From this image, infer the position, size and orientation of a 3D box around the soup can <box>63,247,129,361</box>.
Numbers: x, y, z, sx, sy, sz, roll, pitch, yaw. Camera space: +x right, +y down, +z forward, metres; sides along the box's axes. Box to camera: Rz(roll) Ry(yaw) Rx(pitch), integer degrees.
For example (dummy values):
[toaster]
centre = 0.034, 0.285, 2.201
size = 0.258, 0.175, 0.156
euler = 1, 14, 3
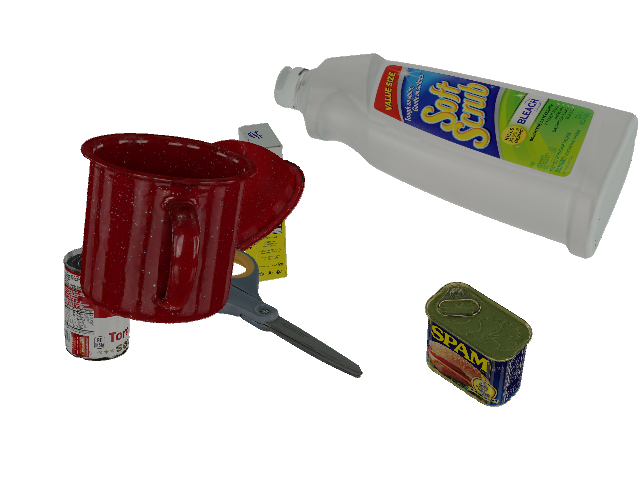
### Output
[soup can]
centre = -0.232, 0.066, 1.109
size = 0.068, 0.102, 0.068
euler = 4, 21, -2

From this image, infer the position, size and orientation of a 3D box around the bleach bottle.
[bleach bottle]
centre = 0.081, -0.072, 0.736
size = 0.251, 0.102, 0.068
euler = 18, -35, 21

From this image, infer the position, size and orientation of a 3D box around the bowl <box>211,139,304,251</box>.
[bowl]
centre = -0.099, -0.045, 0.996
size = 0.162, 0.055, 0.162
euler = -21, 31, 14

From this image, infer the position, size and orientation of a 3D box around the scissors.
[scissors]
centre = -0.039, 0.047, 0.811
size = 0.202, 0.016, 0.096
euler = 17, 32, 23

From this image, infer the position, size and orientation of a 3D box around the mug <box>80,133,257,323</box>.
[mug]
centre = -0.081, -0.003, 0.563
size = 0.093, 0.081, 0.117
euler = 2, 19, -21

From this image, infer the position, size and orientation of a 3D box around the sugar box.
[sugar box]
centre = -0.072, -0.048, 1.325
size = 0.048, 0.176, 0.093
euler = -9, 25, -11

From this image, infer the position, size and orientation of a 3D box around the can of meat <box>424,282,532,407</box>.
[can of meat]
centre = 0.149, 0.103, 1.031
size = 0.102, 0.084, 0.057
euler = 33, 57, 30
